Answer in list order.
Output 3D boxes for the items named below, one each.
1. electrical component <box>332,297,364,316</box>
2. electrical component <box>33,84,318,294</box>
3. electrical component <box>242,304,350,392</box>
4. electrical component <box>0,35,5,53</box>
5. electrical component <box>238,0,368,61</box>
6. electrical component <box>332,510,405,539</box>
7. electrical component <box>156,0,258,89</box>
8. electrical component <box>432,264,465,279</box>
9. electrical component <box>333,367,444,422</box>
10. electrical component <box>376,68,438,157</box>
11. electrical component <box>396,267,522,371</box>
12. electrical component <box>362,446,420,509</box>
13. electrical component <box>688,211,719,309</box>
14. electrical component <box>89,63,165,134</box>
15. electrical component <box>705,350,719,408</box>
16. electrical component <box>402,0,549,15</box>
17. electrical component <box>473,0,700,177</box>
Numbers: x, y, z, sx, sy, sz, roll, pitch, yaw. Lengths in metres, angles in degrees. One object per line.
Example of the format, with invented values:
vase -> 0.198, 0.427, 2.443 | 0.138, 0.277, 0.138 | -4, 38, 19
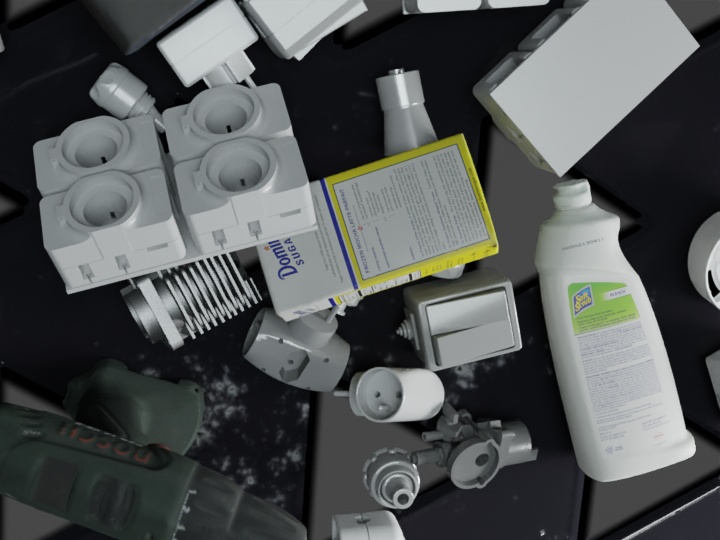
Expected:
electrical component -> 0.000, 0.000, 0.868 | 0.040, 0.040, 0.078 | 26, 96, -14
electrical component -> -0.136, -0.064, 0.784 | 0.186, 0.105, 0.060 | -15, 146, -4
electrical component -> -0.043, 0.051, 0.861 | 0.077, 0.043, 0.079 | 24, 121, -14
electrical component -> -0.288, -0.173, 0.772 | 0.055, 0.055, 0.047 | -18, 108, -6
electrical component -> -0.035, -0.204, 0.807 | 0.096, 0.061, 0.061 | -39, 106, -1
electrical component -> 0.009, 0.256, 0.917 | 0.059, 0.053, 0.095 | -2, 102, -10
electrical component -> -0.105, -0.157, 0.812 | 0.066, 0.047, 0.076 | -35, 107, -2
electrical component -> 0.071, -0.025, 0.879 | 0.035, 0.035, 0.061 | 7, 98, -12
electrical component -> 0.017, 0.102, 0.881 | 0.079, 0.077, 0.043 | -2, 83, 28
electrical component -> 0.035, -0.125, 0.848 | 0.044, 0.044, 0.065 | -13, 99, -7
electrical component -> 0.078, 0.042, 0.880 | 0.096, 0.061, 0.061 | -13, 104, -7
electrical component -> 0.030, 0.179, 0.900 | 0.048, 0.062, 0.048 | -2, 102, -10
electrical component -> 0.333, -0.008, 0.915 | 0.099, 0.064, 0.099 | -2, 102, -10
electrical component -> -0.171, -0.126, 0.813 | 0.061, 0.035, 0.035 | 37, 93, -18
electrical component -> 0.352, 0.109, 0.926 | 0.048, 0.100, 0.099 | -26, 106, -18
electrical component -> 0.085, -0.292, 0.811 | 0.105, 0.060, 0.186 | -6, 103, -9
electrical component -> 0.176, -0.160, 0.855 | 0.150, 0.061, 0.089 | -43, 106, 1
